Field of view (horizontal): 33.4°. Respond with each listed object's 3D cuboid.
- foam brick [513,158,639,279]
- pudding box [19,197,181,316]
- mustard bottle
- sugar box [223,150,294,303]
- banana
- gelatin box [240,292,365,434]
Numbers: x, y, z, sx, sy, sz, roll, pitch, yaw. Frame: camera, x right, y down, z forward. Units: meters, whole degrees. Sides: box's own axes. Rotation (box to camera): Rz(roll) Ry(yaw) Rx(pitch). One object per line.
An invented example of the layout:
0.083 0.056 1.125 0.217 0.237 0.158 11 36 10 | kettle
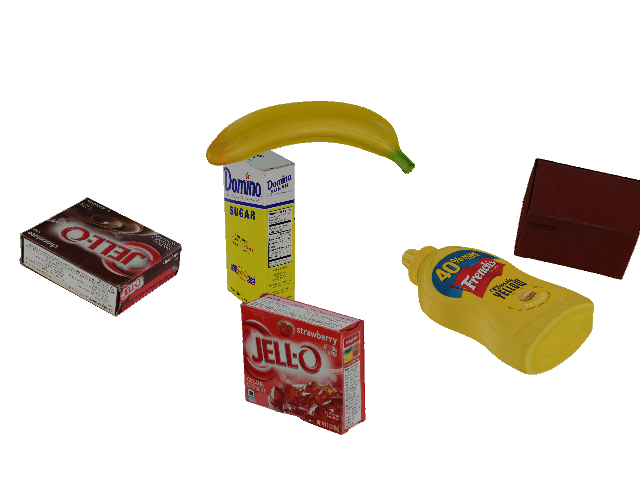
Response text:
0.180 -0.015 0.744 0.078 0.051 0.053 14 -37 7 | foam brick
-0.195 0.013 0.947 0.114 0.039 0.089 24 33 20 | pudding box
0.148 0.051 0.984 0.096 0.058 0.192 -29 39 -31 | mustard bottle
-0.068 -0.012 1.165 0.048 0.176 0.093 -17 29 -29 | sugar box
-0.010 -0.097 0.964 0.197 0.069 0.037 0 -42 -19 | banana
-0.013 0.081 0.713 0.089 0.073 0.030 13 23 37 | gelatin box
